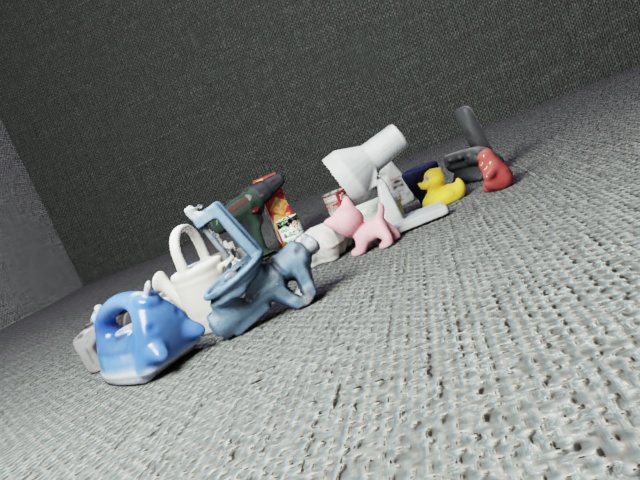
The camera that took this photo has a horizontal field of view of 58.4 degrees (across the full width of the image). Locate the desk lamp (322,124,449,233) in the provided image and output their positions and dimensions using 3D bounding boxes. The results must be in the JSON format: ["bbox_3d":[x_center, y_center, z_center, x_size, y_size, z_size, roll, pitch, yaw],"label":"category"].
[{"bbox_3d":[0.132,-0.118,1.196,0.203,0.213,0.118,-22,9,4],"label":"desk lamp"}]

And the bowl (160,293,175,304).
[{"bbox_3d":[-0.254,0.119,1.195,0.167,0.075,0.167,-22,8,4],"label":"bowl"}]

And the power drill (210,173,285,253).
[{"bbox_3d":[-0.164,-0.042,1.513,0.230,0.208,0.075,-25,9,-13],"label":"power drill"}]

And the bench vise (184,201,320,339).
[{"bbox_3d":[-0.115,0.024,0.926,0.208,0.220,0.121,-27,10,-28],"label":"bench vise"}]

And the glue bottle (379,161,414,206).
[{"bbox_3d":[0.189,-0.171,1.521,0.078,0.173,0.037,-27,10,-25],"label":"glue bottle"}]

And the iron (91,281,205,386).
[{"bbox_3d":[-0.312,0.149,0.931,0.257,0.141,0.119,-16,11,38],"label":"iron"}]

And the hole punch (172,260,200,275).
[{"bbox_3d":[-0.291,0.101,1.351,0.108,0.091,0.101,-23,9,-5],"label":"hole punch"}]

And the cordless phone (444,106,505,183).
[{"bbox_3d":[0.370,-0.242,1.449,0.094,0.185,0.147,-28,10,-30],"label":"cordless phone"}]

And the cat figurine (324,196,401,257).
[{"bbox_3d":[0.079,-0.034,1.134,0.127,0.118,0.067,-18,10,28],"label":"cat figurine"}]

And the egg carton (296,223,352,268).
[{"bbox_3d":[0.011,0.004,1.238,0.107,0.069,0.150,-19,9,22],"label":"egg carton"}]

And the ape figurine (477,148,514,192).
[{"bbox_3d":[0.361,-0.149,1.209,0.076,0.092,0.078,-15,11,41],"label":"ape figurine"}]

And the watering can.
[{"bbox_3d":[-0.223,0.067,1.030,0.173,0.194,0.101,-22,9,2],"label":"watering can"}]

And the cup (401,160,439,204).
[{"bbox_3d":[0.260,-0.137,1.389,0.091,0.095,0.118,-16,11,37],"label":"cup"}]

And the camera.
[{"bbox_3d":[-0.382,0.172,1.111,0.136,0.101,0.143,-20,9,15],"label":"camera"}]

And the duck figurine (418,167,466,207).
[{"bbox_3d":[0.273,-0.124,1.303,0.104,0.086,0.077,-21,9,10],"label":"duck figurine"}]
